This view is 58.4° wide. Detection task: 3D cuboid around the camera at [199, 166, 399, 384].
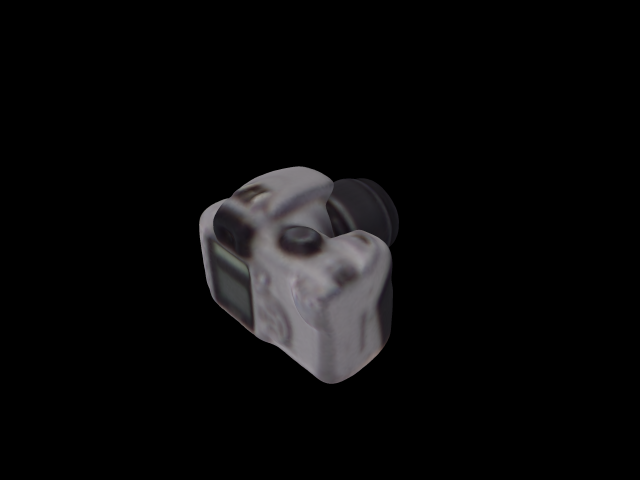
[{"bbox_3d":[0.004,0.001,0.400,0.137,0.101,0.142,-27,41,-35],"label":"camera"}]
